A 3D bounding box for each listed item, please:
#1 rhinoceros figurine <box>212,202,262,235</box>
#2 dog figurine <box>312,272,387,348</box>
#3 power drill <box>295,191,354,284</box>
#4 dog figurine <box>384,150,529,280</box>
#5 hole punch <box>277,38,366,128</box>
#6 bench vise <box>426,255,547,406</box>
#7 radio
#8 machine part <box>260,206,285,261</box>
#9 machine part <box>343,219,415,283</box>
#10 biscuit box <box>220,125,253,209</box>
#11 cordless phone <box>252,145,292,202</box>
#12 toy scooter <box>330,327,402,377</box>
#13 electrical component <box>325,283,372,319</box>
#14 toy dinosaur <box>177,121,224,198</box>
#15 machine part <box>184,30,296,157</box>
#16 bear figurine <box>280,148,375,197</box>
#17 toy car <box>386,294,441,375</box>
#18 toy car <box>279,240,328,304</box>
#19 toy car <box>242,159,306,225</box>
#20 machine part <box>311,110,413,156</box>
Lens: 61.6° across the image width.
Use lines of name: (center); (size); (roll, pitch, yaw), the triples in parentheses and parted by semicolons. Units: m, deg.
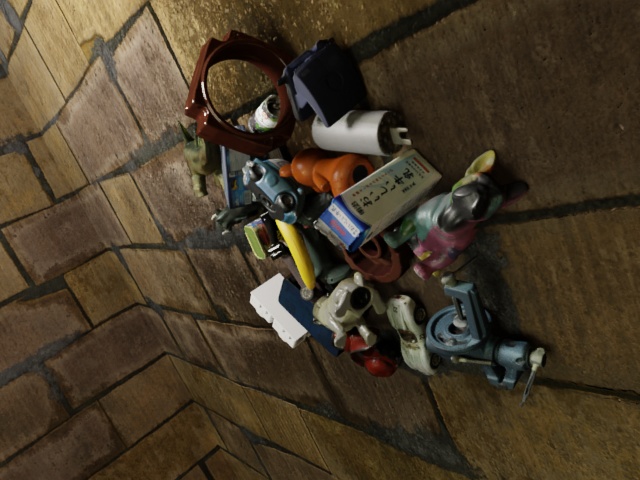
rhinoceros figurine: (-0.223, -0.072, 1.425); (0.073, 0.112, 0.190); (54, 147, -1)
dog figurine: (0.045, 0.132, 1.187); (0.191, 0.121, 0.172); (33, 108, 61)
power drill: (-0.003, -0.004, 1.220); (0.232, 0.086, 0.207); (-8, 116, 57)
dog figurine: (0.225, -0.040, 0.869); (0.219, 0.191, 0.108); (-44, 76, 23)
hole punch: (0.008, -0.267, 0.928); (0.092, 0.142, 0.115); (30, 153, 39)
bench vise: (0.276, 0.157, 0.950); (0.224, 0.129, 0.240); (15, 136, 49)
radio: (-0.005, 0.182, 1.397); (0.230, 0.073, 0.131); (40, 144, 22)
machine part: (-0.115, -0.020, 1.299); (0.084, 0.039, 0.139); (75, -179, -56)
machine part: (0.110, 0.006, 1.099); (0.180, 0.056, 0.179); (33, 142, 31)
biscuit box: (-0.188, -0.159, 1.210); (0.202, 0.059, 0.063); (97, 155, -51)
cordless phone: (-0.138, -0.153, 1.269); (0.184, 0.089, 0.146); (4, 122, 57)
toy scooter: (0.123, 0.253, 1.251); (0.184, 0.075, 0.135); (33, 143, -12)
electrical component: (0.068, 0.139, 1.280); (0.119, 0.048, 0.074); (44, 146, 20)
toy dinosaur: (-0.292, -0.209, 1.339); (0.472, 0.105, 0.198); (22, 132, 69)
machine part: (-0.140, -0.274, 1.016); (0.087, 0.201, 0.201); (-11, 65, 63)
bear figurine: (0.020, -0.114, 1.055); (0.196, 0.120, 0.131); (10, 129, 52)
toy car: (0.201, 0.207, 1.155); (0.074, 0.056, 0.201); (4, 120, 52)
toy car: (-0.046, 0.073, 1.325); (0.053, 0.089, 0.202); (-43, 65, 19)
toy car: (-0.085, -0.116, 1.145); (0.161, 0.103, 0.109); (48, 159, -3)
machine part: (0.066, -0.194, 0.959); (0.243, 0.079, 0.079); (18, 131, 47)
